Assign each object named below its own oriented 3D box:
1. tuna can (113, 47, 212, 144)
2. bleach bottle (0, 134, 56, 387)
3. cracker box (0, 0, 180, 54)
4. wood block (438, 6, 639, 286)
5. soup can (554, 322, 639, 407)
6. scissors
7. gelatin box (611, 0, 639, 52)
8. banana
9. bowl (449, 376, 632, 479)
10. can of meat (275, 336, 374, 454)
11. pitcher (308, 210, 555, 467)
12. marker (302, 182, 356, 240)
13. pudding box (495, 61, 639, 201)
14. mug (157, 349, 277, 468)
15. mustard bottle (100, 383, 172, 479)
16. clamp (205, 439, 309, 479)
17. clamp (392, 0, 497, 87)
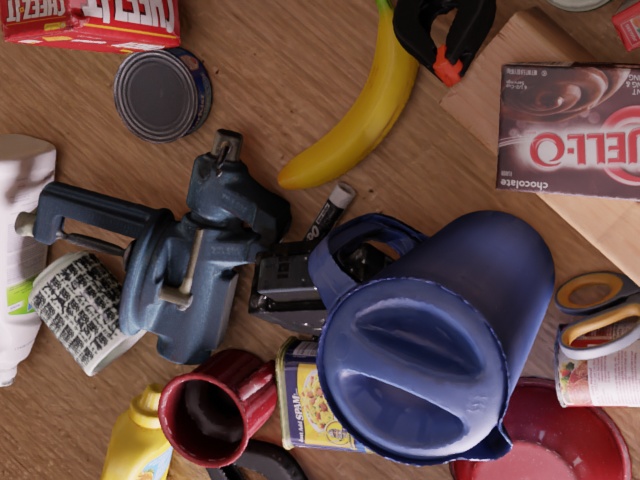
[{"bbox_3d":[-0.140,-0.131,0.957,0.086,0.033,0.086,7,108,21],"label":"tuna can"},{"bbox_3d":[-0.311,0.028,1.039,0.068,0.102,0.251,17,111,23],"label":"bleach bottle"},{"bbox_3d":[-0.183,-0.262,0.846,0.072,0.164,0.214,-2,95,23],"label":"cracker box"},{"bbox_3d":[0.202,-0.072,0.801,0.206,0.090,0.091,43,116,6],"label":"wood block"},{"bbox_3d":[0.243,0.099,0.847,0.102,0.068,0.068,-3,104,23],"label":"soup can"},{"bbox_3d":[0.271,0.031,0.835,0.201,0.096,0.016,-28,123,-1],"label":"scissors"},{"bbox_3d":[0.248,-0.167,0.752,0.073,0.089,0.030,-27,97,27],"label":"gelatin box"},{"bbox_3d":[0.032,-0.110,0.893,0.070,0.037,0.198,42,117,25],"label":"banana"},{"bbox_3d":[0.181,0.201,0.912,0.162,0.055,0.162,6,108,21],"label":"bowl"},{"bbox_3d":[0.011,0.141,0.964,0.084,0.057,0.102,2,107,20],"label":"can of meat"},{"bbox_3d":[0.094,0.048,0.796,0.145,0.242,0.149,1,106,22],"label":"pitcher"},{"bbox_3d":[-0.006,0.001,0.950,0.020,0.020,0.121,37,116,9],"label":"marker"},{"bbox_3d":[0.180,-0.077,0.735,0.114,0.039,0.090,6,107,20],"label":"pudding box"},{"bbox_3d":[-0.083,0.145,0.990,0.117,0.081,0.093,-40,88,28],"label":"mug"},{"bbox_3d":[-0.181,0.225,1.047,0.058,0.096,0.192,24,114,15],"label":"mustard bottle"},{"bbox_3d":[-0.022,0.253,1.023,0.210,0.036,0.165,43,117,7],"label":"clamp"},{"bbox_3d":[0.099,-0.196,0.794,0.120,0.039,0.171,-26,58,26],"label":"clamp"}]
